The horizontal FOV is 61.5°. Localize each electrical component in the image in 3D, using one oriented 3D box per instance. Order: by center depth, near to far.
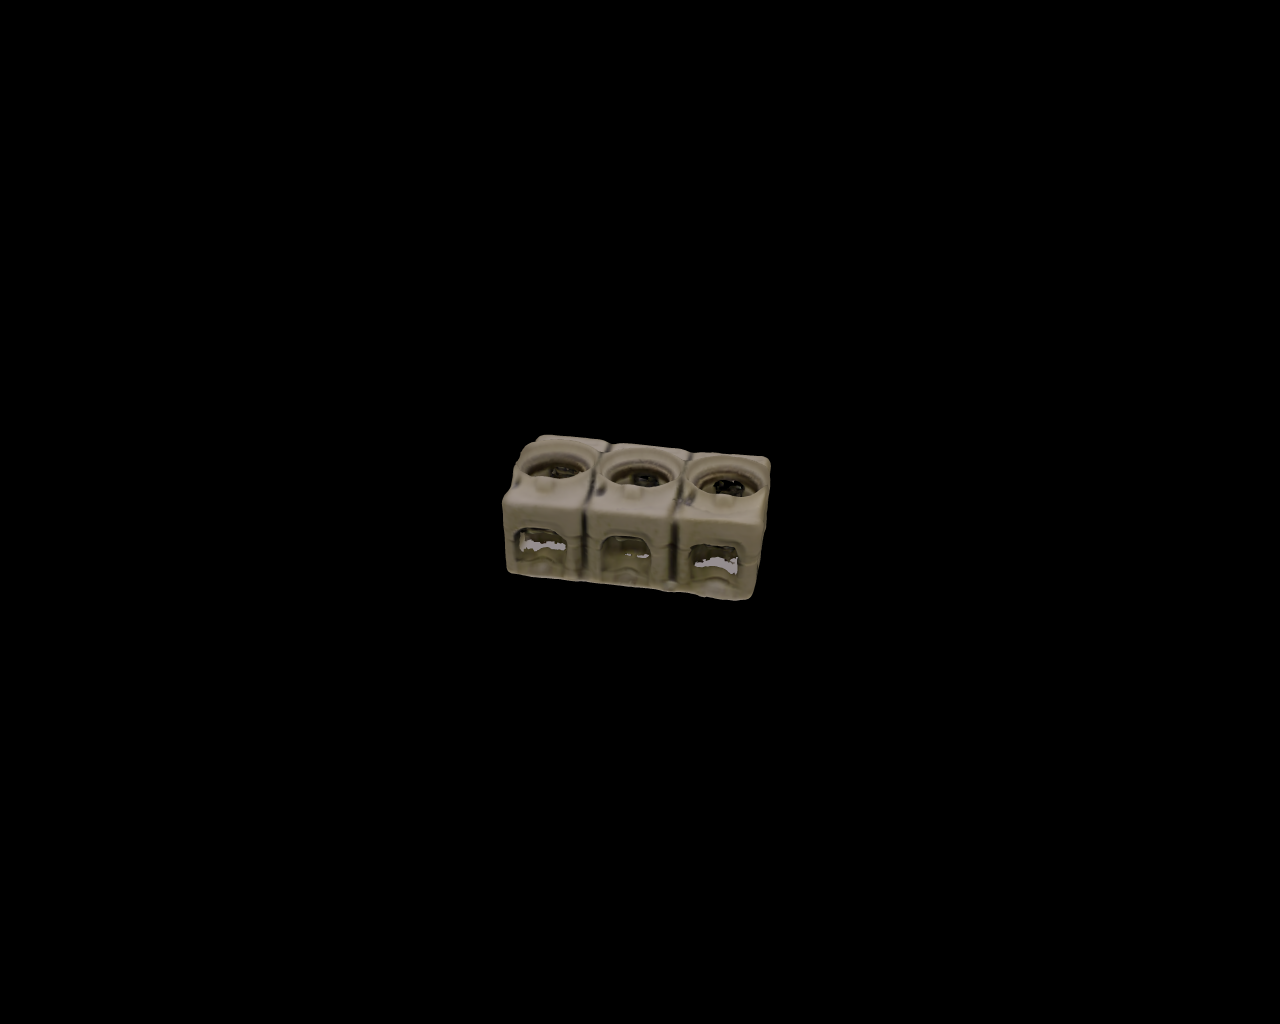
[{"bbox_3d":[0.001,-0.003,0.650,0.150,0.061,0.090,6,32,9],"label":"electrical component"}]
